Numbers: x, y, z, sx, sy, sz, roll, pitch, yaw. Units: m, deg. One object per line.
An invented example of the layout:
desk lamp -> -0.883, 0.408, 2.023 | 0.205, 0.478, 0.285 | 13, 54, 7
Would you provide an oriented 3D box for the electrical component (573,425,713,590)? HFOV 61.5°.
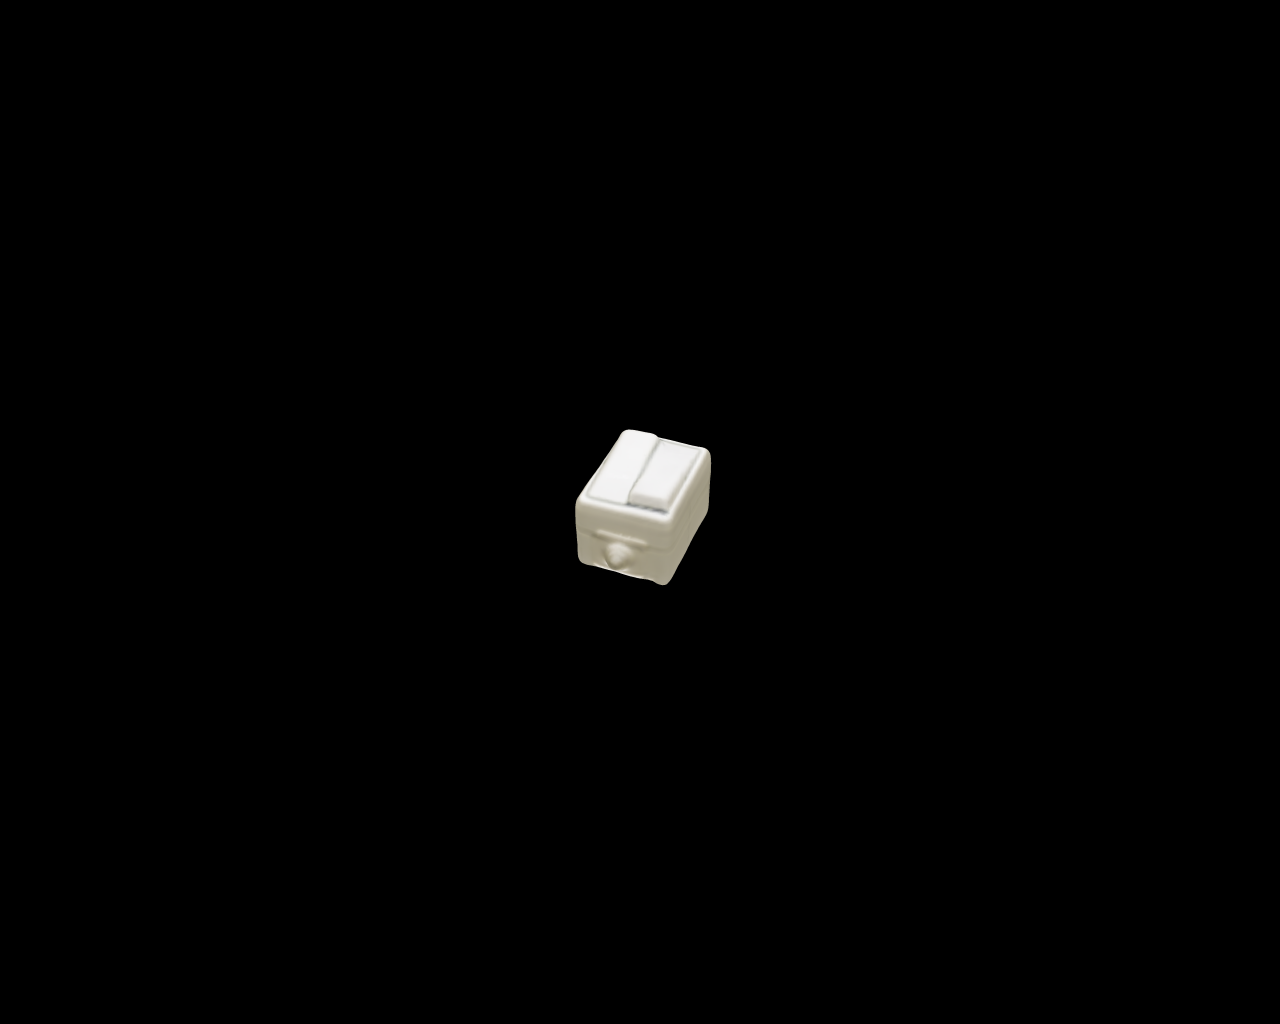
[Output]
electrical component -> 0.001, -0.003, 0.650 | 0.062, 0.061, 0.096 | 14, 42, 16
